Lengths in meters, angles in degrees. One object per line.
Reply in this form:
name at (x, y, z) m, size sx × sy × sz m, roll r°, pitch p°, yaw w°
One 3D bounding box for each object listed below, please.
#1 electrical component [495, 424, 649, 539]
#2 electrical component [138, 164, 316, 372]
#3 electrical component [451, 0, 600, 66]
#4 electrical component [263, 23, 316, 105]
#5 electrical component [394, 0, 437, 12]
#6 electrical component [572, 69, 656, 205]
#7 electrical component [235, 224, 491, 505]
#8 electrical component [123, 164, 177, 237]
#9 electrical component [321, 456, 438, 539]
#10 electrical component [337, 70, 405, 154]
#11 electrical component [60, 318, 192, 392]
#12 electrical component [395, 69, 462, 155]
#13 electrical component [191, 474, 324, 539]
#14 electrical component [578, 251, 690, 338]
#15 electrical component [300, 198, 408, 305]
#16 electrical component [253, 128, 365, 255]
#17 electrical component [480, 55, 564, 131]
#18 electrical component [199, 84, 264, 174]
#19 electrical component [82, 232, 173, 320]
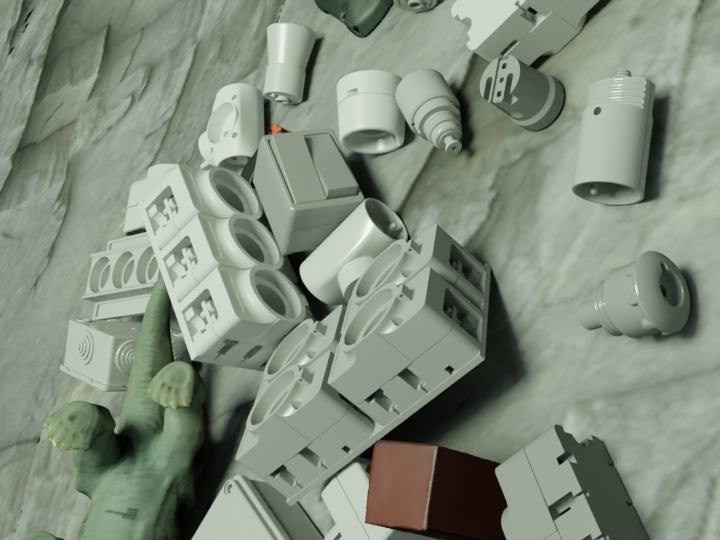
electrical component at (0.119, 0.142, 0.605) m, size 0.056 × 0.050 × 0.089 m, roll -43°, pitch 47°, yaw 27°
electrical component at (-0.100, -0.003, 0.831) m, size 0.062 × 0.089 × 0.150 m, roll -41°, pitch 56°, yaw 25°
electrical component at (0.118, -0.184, 0.739) m, size 0.089 × 0.056 × 0.050 m, roll -42°, pitch 47°, yaw 28°
electrical component at (-0.065, -0.180, 0.950) m, size 0.044 × 0.044 × 0.065 m, roll -2°, pitch 78°, yaw 47°
electrical component at (0.044, -0.240, 0.856) m, size 0.044 × 0.044 × 0.065 m, roll -14°, pitch 69°, yaw 44°
electrical component at (0.158, -0.085, 0.664) m, size 0.043 × 0.043 × 0.081 m, roll -4°, pitch 71°, yaw 47°
electrical component at (-0.001, 0.061, 0.728) m, size 0.186 × 0.060 × 0.105 m, roll -41°, pitch 18°, yaw 28°
electrical component at (-0.175, -0.062, 1.011) m, size 0.095 × 0.054 × 0.059 m, roll -11°, pitch 66°, yaw 44°
electrical component at (0.002, 0.177, 0.720) m, size 0.076 × 0.047 × 0.065 m, roll -53°, pitch 43°, yaw 18°
electrical component at (0.009, -0.121, 0.834) m, size 0.055 × 0.055 × 0.047 m, roll -17°, pitch 65°, yaw 43°
electrical component at (-0.205, 0.074, 0.952) m, size 0.100 × 0.100 × 0.048 m, roll 12°, pitch 96°, yaw 49°
electrical component at (0.055, -0.114, 0.791) m, size 0.040 × 0.040 × 0.078 m, roll -46°, pitch 46°, yaw 24°
electrical component at (-0.077, 0.225, 0.779) m, size 0.108 × 0.056 × 0.109 m, roll -59°, pitch 41°, yaw 11°
electrical component at (0.155, 0.019, 0.623) m, size 0.062 × 0.048 × 0.048 m, roll -25°, pitch 56°, yaw 47°
electrical component at (0.000, 0.000, 0.800) m, size 0.077 × 0.043 × 0.079 m, roll -44°, pitch 47°, yaw 27°
electrical component at (-0.043, -0.070, 0.839) m, size 0.061 × 0.062 × 0.096 m, roll 108°, pitch 146°, yaw -50°
electrical component at (0.109, -0.121, 0.730) m, size 0.040 × 0.046 × 0.040 m, roll -21°, pitch 59°, yaw 41°
electrical component at (-0.121, -0.118, 0.982) m, size 0.079 × 0.044 × 0.077 m, roll -27°, pitch 55°, yaw 38°
electrical component at (-0.195, 0.008, 0.995) m, size 0.121 × 0.063 × 0.078 m, roll -9°, pitch 67°, yaw 45°
